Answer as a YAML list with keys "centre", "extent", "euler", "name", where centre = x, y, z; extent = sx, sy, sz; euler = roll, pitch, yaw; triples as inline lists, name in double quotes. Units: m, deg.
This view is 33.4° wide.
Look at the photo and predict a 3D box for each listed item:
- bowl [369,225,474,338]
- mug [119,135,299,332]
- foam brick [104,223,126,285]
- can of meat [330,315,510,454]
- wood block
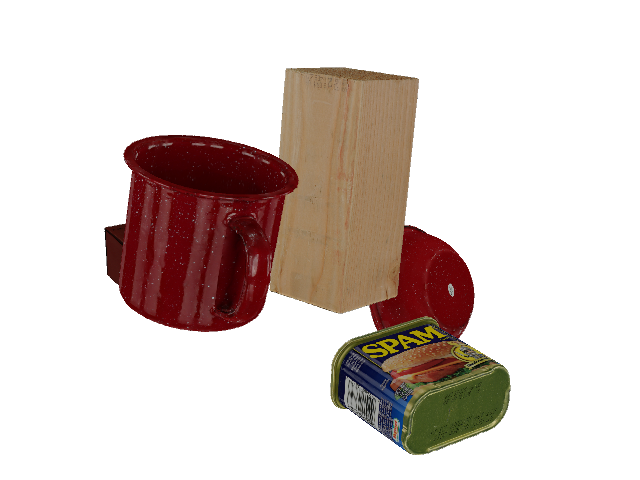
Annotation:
- centre: [0.125, 0.059, 1.207]
  extent: [0.055, 0.162, 0.161]
  euler: [-11, -8, 43]
  name: "bowl"
- centre: [-0.058, 0.001, 0.567]
  extent: [0.093, 0.081, 0.117]
  euler: [-4, 26, -33]
  name: "mug"
- centre: [-0.170, 0.011, 1.066]
  extent: [0.078, 0.051, 0.053]
  euler: [-11, 22, -29]
  name: "foam brick"
- centre: [0.072, 0.103, 0.761]
  extent: [0.101, 0.057, 0.084]
  euler: [-13, 27, -33]
  name: "can of meat"
- centre: [0.020, -0.050, 0.976]
  extent: [0.090, 0.206, 0.090]
  euler: [15, 18, 36]
  name: "wood block"
